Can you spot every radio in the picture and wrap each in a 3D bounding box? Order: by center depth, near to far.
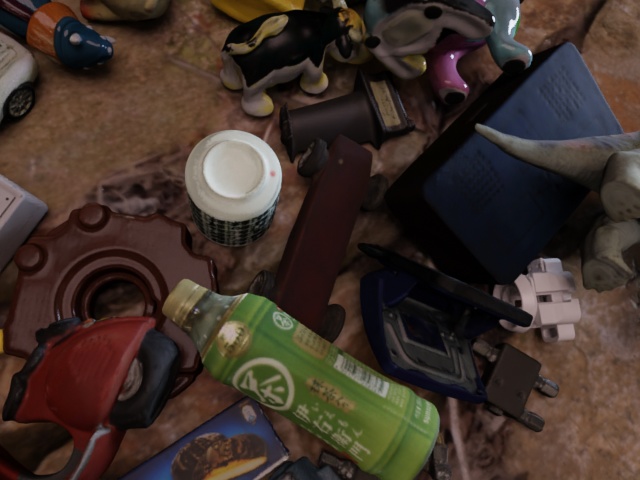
[{"bbox_3d":[0.186,-0.070,0.520,0.229,0.073,0.131,-44,104,-16],"label":"radio"}]

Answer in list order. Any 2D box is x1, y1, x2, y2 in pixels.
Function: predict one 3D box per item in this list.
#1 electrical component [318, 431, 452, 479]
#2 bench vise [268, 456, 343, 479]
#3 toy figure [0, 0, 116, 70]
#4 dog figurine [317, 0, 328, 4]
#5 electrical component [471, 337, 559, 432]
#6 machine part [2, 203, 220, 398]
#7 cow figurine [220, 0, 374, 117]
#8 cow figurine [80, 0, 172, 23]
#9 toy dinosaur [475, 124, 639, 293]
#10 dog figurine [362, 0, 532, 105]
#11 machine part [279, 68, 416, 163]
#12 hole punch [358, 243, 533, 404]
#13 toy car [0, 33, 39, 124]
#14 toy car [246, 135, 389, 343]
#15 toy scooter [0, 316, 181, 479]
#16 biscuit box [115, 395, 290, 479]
[{"bbox_3d":[0.060,0.184,0.461,0.102,0.045,0.078,31,71,0],"label":"electrical component"},{"bbox_3d":[0.001,0.290,0.375,0.240,0.128,0.224,-36,79,-26],"label":"bench vise"},{"bbox_3d":[-0.262,-0.207,0.506,0.154,0.057,0.064,37,50,5],"label":"toy figure"},{"bbox_3d":[0.003,-0.350,0.524,0.121,0.172,0.190,-28,74,19],"label":"dog figurine"},{"bbox_3d":[0.176,0.134,0.505,0.094,0.021,0.063,32,73,0],"label":"electrical component"},{"bbox_3d":[-0.170,0.056,0.453,0.179,0.056,0.179,2,76,-9],"label":"machine part"},{"bbox_3d":[-0.014,-0.193,0.524,0.167,0.098,0.068,-27,75,-15],"label":"cow figurine"},{"bbox_3d":[-0.165,-0.307,0.537,0.127,0.085,0.195,10,71,-1],"label":"cow figurine"},{"bbox_3d":[0.323,-0.020,0.480,0.404,0.131,0.192,42,48,-7],"label":"toy dinosaur"},{"bbox_3d":[0.136,-0.260,0.548,0.191,0.108,0.219,23,60,-27],"label":"dog figurine"},{"bbox_3d":[0.024,-0.125,0.543,0.139,0.039,0.084,-21,87,-16],"label":"machine part"},{"bbox_3d":[0.095,0.068,0.458,0.142,0.116,0.092,21,97,-22],"label":"hole punch"},{"bbox_3d":[-0.333,-0.101,0.468,0.073,0.056,0.202,33,72,0],"label":"toy car"},{"bbox_3d":[-0.001,-0.002,0.497,0.089,0.053,0.202,24,71,-18],"label":"toy car"},{"bbox_3d":[-0.187,0.127,0.369,0.135,0.075,0.184,20,75,3],"label":"toy scooter"},{"bbox_3d":[-0.125,0.199,0.418,0.203,0.063,0.059,-31,81,-16],"label":"biscuit box"}]
